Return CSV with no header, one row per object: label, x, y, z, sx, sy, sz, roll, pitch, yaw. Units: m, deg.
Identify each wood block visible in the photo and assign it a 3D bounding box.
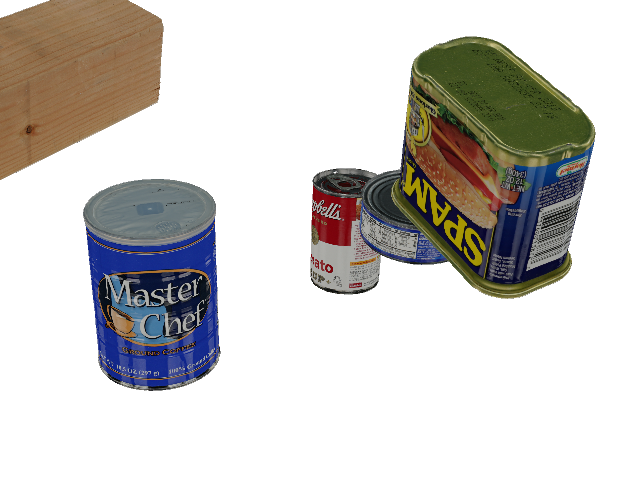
wood block,-0.239,-0.137,0.914,0.090,0.091,0.205,31,42,23

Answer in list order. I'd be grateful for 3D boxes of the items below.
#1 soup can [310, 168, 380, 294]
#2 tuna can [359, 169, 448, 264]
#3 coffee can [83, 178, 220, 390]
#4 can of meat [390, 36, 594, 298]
soup can,0.025,-0.009,1.003,0.068,0.102,0.068,2,24,-1
tuna can,0.072,-0.018,0.787,0.086,0.034,0.086,2,32,-2
coffee can,-0.134,0.035,0.863,0.103,0.140,0.103,1,29,-1
can of meat,0.081,-0.037,0.514,0.057,0.084,0.102,-19,47,-22
